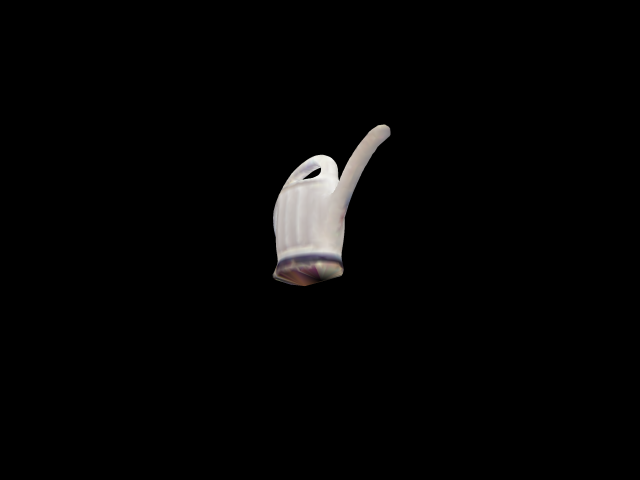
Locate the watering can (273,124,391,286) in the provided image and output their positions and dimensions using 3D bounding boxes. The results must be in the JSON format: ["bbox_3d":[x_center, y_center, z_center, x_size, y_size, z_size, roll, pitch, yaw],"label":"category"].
[{"bbox_3d":[0.003,-0.043,0.850,0.104,0.227,0.344,9,-17,-29],"label":"watering can"}]
